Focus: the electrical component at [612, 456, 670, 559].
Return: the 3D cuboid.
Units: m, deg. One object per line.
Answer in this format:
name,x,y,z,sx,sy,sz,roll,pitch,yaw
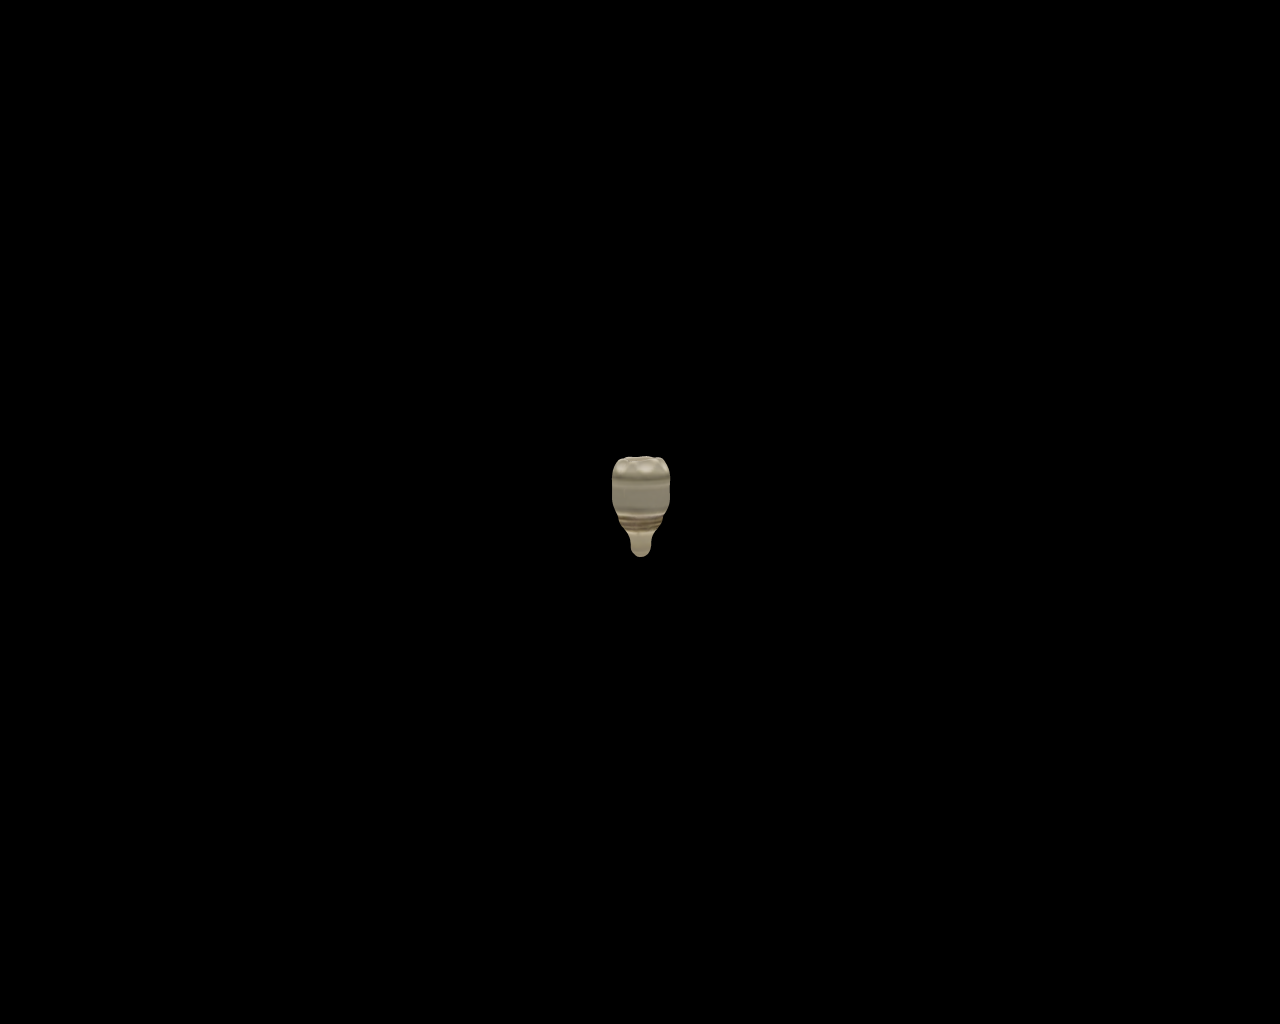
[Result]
electrical component,0.001,-0.003,0.650,0.035,0.061,0.035,0,8,0
